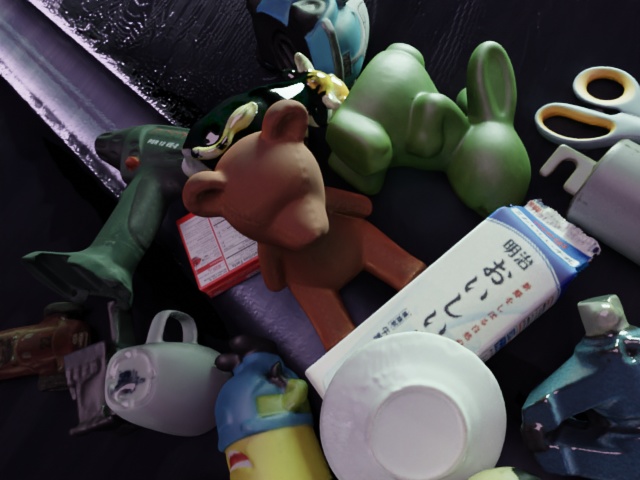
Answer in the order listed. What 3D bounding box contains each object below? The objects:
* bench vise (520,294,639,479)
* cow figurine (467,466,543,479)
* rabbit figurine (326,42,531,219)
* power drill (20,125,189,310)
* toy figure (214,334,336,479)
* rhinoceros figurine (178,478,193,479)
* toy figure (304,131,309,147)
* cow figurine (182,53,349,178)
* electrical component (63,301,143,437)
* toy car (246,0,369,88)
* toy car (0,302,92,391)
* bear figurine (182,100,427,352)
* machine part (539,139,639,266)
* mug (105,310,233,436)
[{"bbox_3d":[0.257,0.124,0.314,0.241,0.128,0.223,-20,71,30],"label":"bench vise"},{"bbox_3d":[0.141,0.233,0.313,0.085,0.127,0.195,-49,54,43],"label":"cow figurine"},{"bbox_3d":[0.111,-0.089,0.481,0.170,0.121,0.159,31,75,8],"label":"rabbit figurine"},{"bbox_3d":[-0.196,-0.035,0.543,0.232,0.085,0.207,6,48,30],"label":"power drill"},{"bbox_3d":[-0.035,0.167,0.430,0.089,0.082,0.180,-7,58,-13],"label":"toy figure"},{"bbox_3d":[-0.129,0.277,0.396,0.073,0.111,0.190,6,46,17],"label":"rhinoceros figurine"},{"bbox_3d":[-0.040,-0.078,0.541,0.064,0.057,0.154,-26,64,29],"label":"toy figure"},{"bbox_3d":[-0.039,-0.105,0.457,0.167,0.098,0.068,-40,82,-17],"label":"cow figurine"},{"bbox_3d":[-0.199,0.121,0.507,0.048,0.074,0.119,-22,68,9],"label":"electrical component"},{"bbox_3d":[-0.003,-0.217,0.565,0.103,0.109,0.162,-30,49,-20],"label":"toy car"},{"bbox_3d":[-0.333,0.122,0.566,0.202,0.053,0.089,-11,70,14],"label":"toy car"},{"bbox_3d":[-0.004,-0.004,0.421,0.120,0.195,0.132,-41,64,-3],"label":"bear figurine"},{"bbox_3d":[0.276,-0.001,0.391,0.079,0.079,0.243,-47,62,-3],"label":"machine part"},{"bbox_3d":[-0.132,0.114,0.469,0.081,0.107,0.109,-3,71,16],"label":"mug"}]
